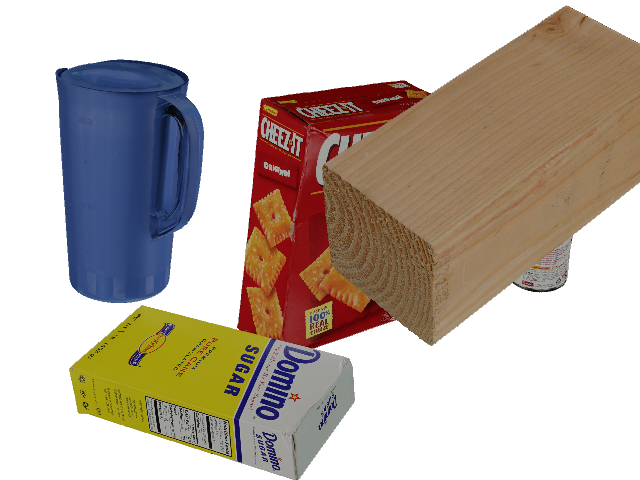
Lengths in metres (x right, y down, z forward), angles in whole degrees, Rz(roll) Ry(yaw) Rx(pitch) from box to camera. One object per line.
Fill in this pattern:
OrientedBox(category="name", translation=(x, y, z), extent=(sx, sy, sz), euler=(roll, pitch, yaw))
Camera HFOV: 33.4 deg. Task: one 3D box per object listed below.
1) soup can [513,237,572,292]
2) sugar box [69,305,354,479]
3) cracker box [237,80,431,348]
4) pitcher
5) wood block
OrientedBox(category="soup can", translation=(0.234, -0.005, 1.129), extent=(0.068, 0.102, 0.068), euler=(-1, 34, 0))
OrientedBox(category="sugar box", translation=(-0.074, 0.100, 0.738), extent=(0.176, 0.048, 0.093), euler=(9, 31, 24))
OrientedBox(category="cracker box", translation=(0.020, -0.020, 0.917), extent=(0.163, 0.214, 0.072), euler=(-14, 34, -39))
OrientedBox(category="pitcher", translation=(-0.201, -0.059, 1.114), extent=(0.145, 0.243, 0.149), euler=(1, 23, -10))
OrientedBox(category="wood block", translation=(0.109, -0.043, 0.642), extent=(0.205, 0.090, 0.091), euler=(-35, 53, -24))
